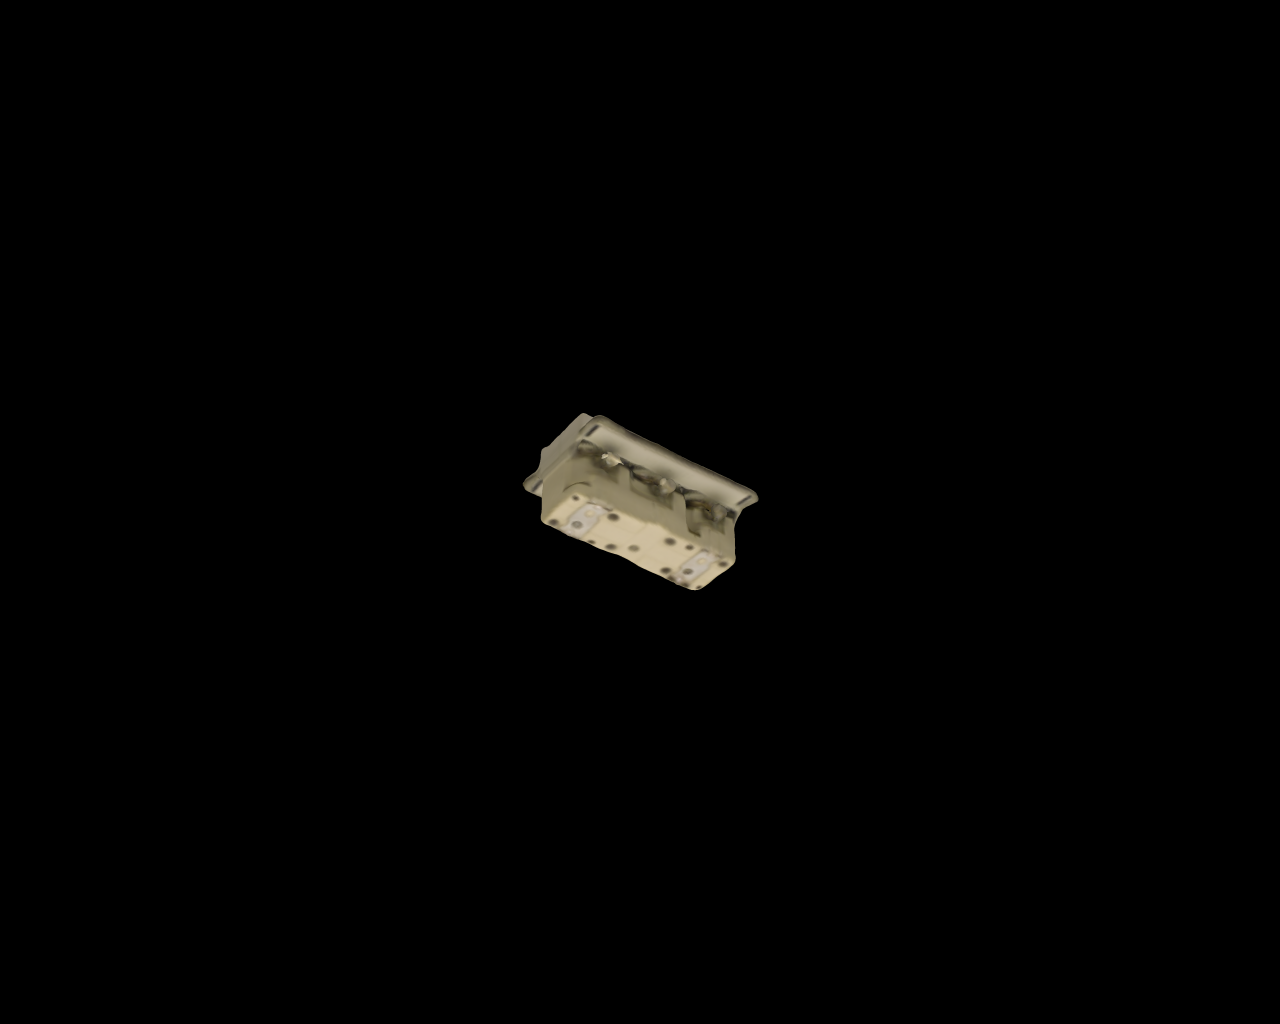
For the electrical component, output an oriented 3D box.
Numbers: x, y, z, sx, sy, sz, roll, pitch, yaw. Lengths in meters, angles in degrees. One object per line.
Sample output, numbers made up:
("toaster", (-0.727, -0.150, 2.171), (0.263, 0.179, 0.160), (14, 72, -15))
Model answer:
("electrical component", (0.001, -0.003, 0.650), (0.121, 0.063, 0.078), (25, -45, -28))
